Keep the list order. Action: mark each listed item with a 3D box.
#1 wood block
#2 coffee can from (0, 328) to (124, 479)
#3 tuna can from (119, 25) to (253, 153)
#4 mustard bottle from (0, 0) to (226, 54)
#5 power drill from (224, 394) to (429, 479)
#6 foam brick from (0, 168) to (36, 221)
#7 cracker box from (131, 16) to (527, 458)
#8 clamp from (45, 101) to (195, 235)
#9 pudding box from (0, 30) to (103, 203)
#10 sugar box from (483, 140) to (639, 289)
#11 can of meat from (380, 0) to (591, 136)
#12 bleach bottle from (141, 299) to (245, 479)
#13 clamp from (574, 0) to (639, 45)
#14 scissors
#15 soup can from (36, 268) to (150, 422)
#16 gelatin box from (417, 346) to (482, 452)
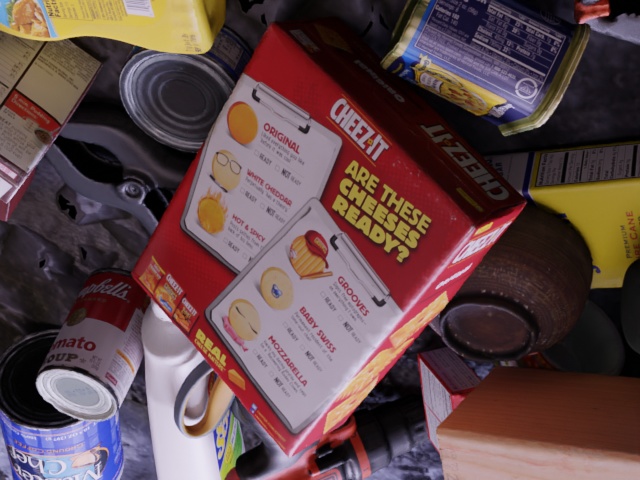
[{"bbox_3d":[0.185,0.141,0.632,0.206,0.090,0.090,1,111,36],"label":"wood block"},{"bbox_3d":[-0.227,0.160,0.937,0.103,0.102,0.140,13,138,6],"label":"coffee can"},{"bbox_3d":[-0.081,-0.096,0.667,0.086,0.033,0.086,10,137,9],"label":"tuna can"},{"bbox_3d":[-0.153,-0.159,0.607,0.192,0.058,0.096,6,135,13],"label":"mustard bottle"},{"bbox_3d":[0.002,0.119,0.802,0.184,0.057,0.187,-23,128,-14],"label":"power drill"},{"bbox_3d":[-0.229,-0.061,0.743,0.053,0.051,0.078,22,138,-5],"label":"foam brick"},{"bbox_3d":[-0.004,0.001,0.639,0.164,0.071,0.214,47,127,17],"label":"cracker box"},{"bbox_3d":[-0.113,-0.047,0.729,0.171,0.039,0.120,37,124,-23],"label":"clamp"},{"bbox_3d":[-0.197,-0.093,0.652,0.090,0.113,0.039,37,138,-19],"label":"pudding box"},{"bbox_3d":[0.183,-0.014,0.653,0.176,0.048,0.093,-7,133,24],"label":"sugar box"},{"bbox_3d":[0.082,-0.100,0.563,0.084,0.057,0.102,25,180,-4],"label":"can of meat"},{"bbox_3d":[-0.107,0.130,0.863,0.068,0.102,0.251,5,136,8],"label":"bleach bottle"},{"bbox_3d":[0.234,-0.127,0.522,0.210,0.036,0.164,-12,129,25],"label":"clamp"},{"bbox_3d":[-0.041,0.069,0.797,0.096,0.016,0.202,19,109,-38],"label":"scissors"},{"bbox_3d":[-0.171,0.082,0.835,0.068,0.102,0.068,10,137,9],"label":"soup can"},{"bbox_3d":[0.101,0.127,0.782,0.030,0.089,0.073,-12,105,-9],"label":"gelatin box"}]
